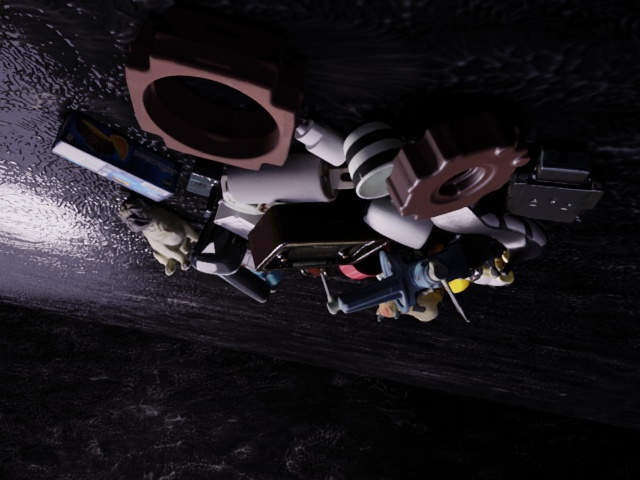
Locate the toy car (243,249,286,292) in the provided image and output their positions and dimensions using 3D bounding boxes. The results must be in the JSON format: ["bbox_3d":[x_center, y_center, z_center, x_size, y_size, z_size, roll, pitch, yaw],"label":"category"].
[{"bbox_3d":[-0.151,0.041,1.229,0.162,0.109,0.102,24,135,0],"label":"toy car"}]

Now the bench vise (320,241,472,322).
[{"bbox_3d":[0.129,0.078,0.925,0.241,0.128,0.224,-20,-171,-4],"label":"bench vise"}]

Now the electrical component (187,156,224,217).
[{"bbox_3d":[-0.182,-0.098,0.853,0.048,0.119,0.075,17,160,-14],"label":"electrical component"}]

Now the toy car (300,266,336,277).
[{"bbox_3d":[-0.045,0.028,1.183,0.089,0.053,0.202,-4,150,46],"label":"toy car"}]

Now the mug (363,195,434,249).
[{"bbox_3d":[0.131,-0.045,0.880,0.107,0.081,0.109,18,148,-3],"label":"mug"}]

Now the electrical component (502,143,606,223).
[{"bbox_3d":[0.315,-0.076,0.727,0.115,0.058,0.134,5,158,12],"label":"electrical component"}]

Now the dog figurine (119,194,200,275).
[{"bbox_3d":[-0.366,-0.026,1.189,0.190,0.121,0.172,41,144,-26],"label":"dog figurine"}]

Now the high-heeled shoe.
[{"bbox_3d":[0.260,-0.056,0.838,0.248,0.145,0.086,48,150,-9],"label":"high-heeled shoe"}]

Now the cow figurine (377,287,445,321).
[{"bbox_3d":[0.197,0.134,1.221,0.194,0.127,0.085,25,153,-35],"label":"cow figurine"}]

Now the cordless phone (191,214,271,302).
[{"bbox_3d":[-0.162,0.034,1.107,0.184,0.147,0.089,39,128,-24],"label":"cordless phone"}]

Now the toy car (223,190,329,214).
[{"bbox_3d":[-0.074,-0.066,0.960,0.202,0.056,0.073,15,158,-7],"label":"toy car"}]

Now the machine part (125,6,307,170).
[{"bbox_3d":[-0.124,-0.179,0.666,0.201,0.087,0.201,14,157,-5],"label":"machine part"}]

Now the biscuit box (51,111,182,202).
[{"bbox_3d":[-0.340,-0.137,0.915,0.202,0.063,0.059,27,153,-35],"label":"biscuit box"}]

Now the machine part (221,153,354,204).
[{"bbox_3d":[-0.057,-0.097,0.847,0.243,0.079,0.079,2,156,28],"label":"machine part"}]

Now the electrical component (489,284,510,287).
[{"bbox_3d":[0.356,0.077,1.135,0.094,0.021,0.063,24,156,-30],"label":"electrical component"}]

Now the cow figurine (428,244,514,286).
[{"bbox_3d":[0.287,0.046,1.041,0.167,0.068,0.098,12,165,3],"label":"cow figurine"}]

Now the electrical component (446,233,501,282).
[{"bbox_3d":[0.271,0.028,0.968,0.078,0.102,0.045,-18,155,5],"label":"electrical component"}]

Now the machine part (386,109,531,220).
[{"bbox_3d":[0.170,-0.088,0.676,0.179,0.056,0.179,-17,159,-7],"label":"machine part"}]

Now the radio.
[{"bbox_3d":[-0.002,-0.003,0.926,0.229,0.073,0.131,0,155,-34],"label":"radio"}]
